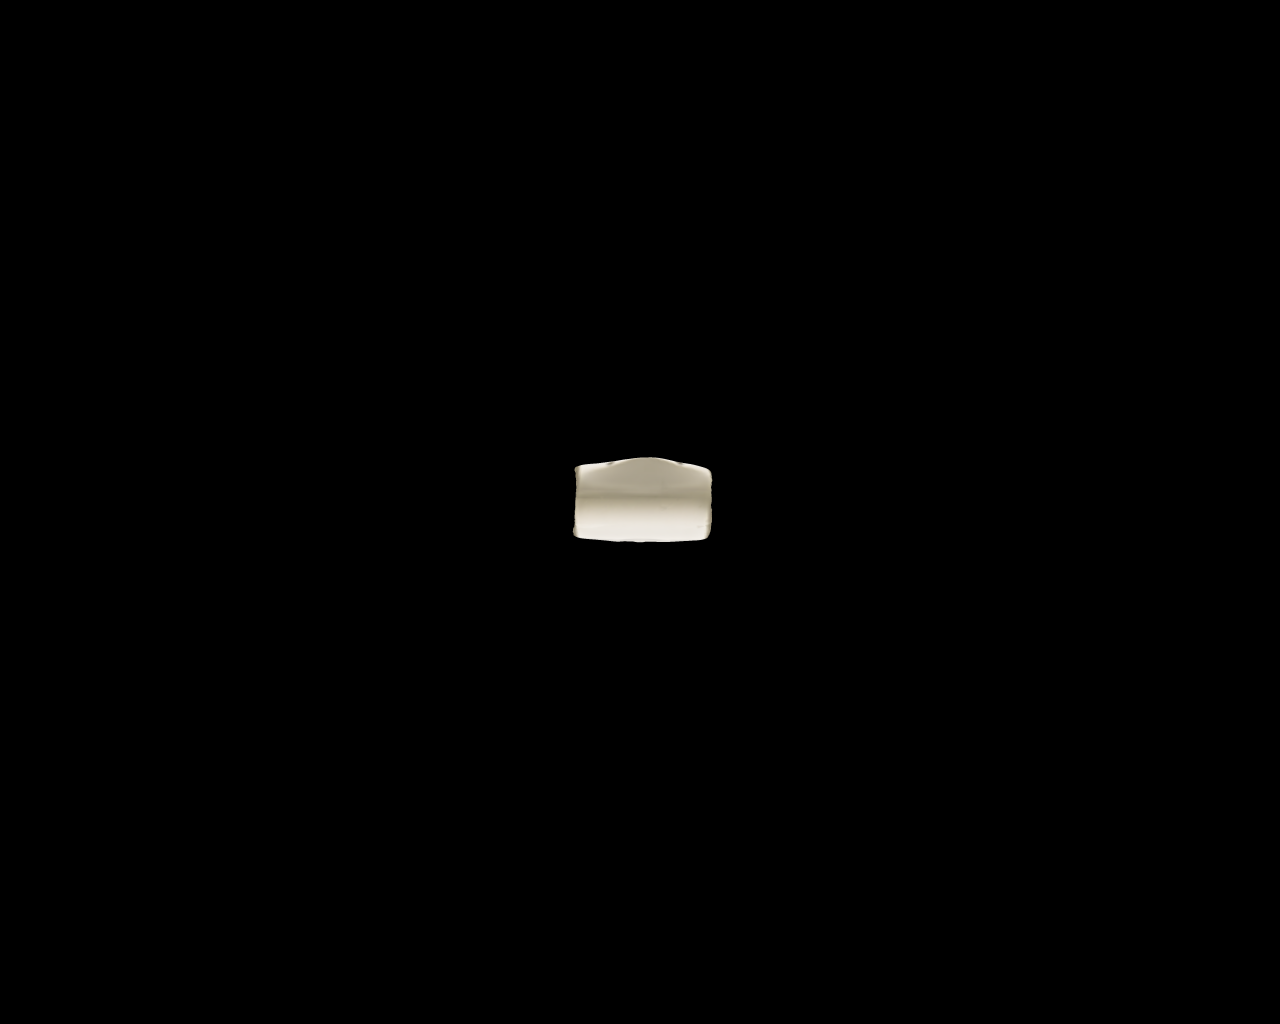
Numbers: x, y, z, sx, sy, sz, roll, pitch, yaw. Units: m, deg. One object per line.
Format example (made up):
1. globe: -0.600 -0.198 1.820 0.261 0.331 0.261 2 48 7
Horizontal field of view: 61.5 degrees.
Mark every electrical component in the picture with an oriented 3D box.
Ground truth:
1. electrical component: 0.001 -0.003 0.650 0.077 0.043 0.079 0 -11 -2
